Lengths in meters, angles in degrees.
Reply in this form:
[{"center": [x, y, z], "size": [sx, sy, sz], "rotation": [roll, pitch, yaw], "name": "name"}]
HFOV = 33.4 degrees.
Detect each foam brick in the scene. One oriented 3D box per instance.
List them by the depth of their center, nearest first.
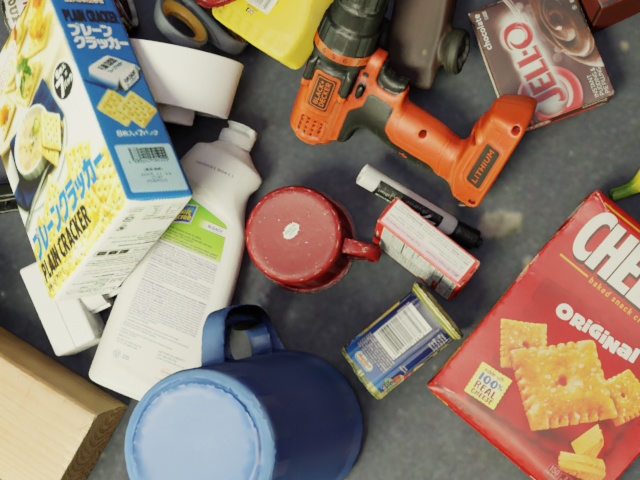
[{"center": [0.243, -0.215, 0.893], "size": [0.053, 0.078, 0.051], "rotation": [-23, 82, 2], "name": "foam brick"}]

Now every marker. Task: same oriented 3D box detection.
[{"center": [0.087, -0.027, 0.909], "size": [0.121, 0.020, 0.020], "rotation": [30, 90, -10], "name": "marker"}]

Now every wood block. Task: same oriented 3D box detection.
[{"center": [-0.285, 0.132, 0.924], "size": [0.206, 0.090, 0.091], "rotation": [30, 91, 8], "name": "wood block"}]

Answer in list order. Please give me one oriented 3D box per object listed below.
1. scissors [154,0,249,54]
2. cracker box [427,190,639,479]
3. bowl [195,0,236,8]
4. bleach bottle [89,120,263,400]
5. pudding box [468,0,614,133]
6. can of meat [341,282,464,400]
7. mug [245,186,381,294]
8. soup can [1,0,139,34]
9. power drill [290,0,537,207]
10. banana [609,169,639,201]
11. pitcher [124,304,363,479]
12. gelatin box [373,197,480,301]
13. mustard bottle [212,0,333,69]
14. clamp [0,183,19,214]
[{"center": [-0.150, -0.227, 0.942], "size": [0.202, 0.096, 0.016], "rotation": [39, 123, 6], "name": "scissors"}, {"center": [0.217, 0.092, 0.874], "size": [0.164, 0.072, 0.214], "rotation": [41, 90, 8], "name": "cracker box"}, {"center": [-0.078, -0.280, 0.900], "size": [0.162, 0.055, 0.162], "rotation": [-28, 48, 36], "name": "bowl"}, {"center": [-0.107, 0.019, 0.925], "size": [0.102, 0.068, 0.251], "rotation": [23, 84, -5], "name": "bleach bottle"}, {"center": [0.188, -0.156, 0.913], "size": [0.090, 0.039, 0.113], "rotation": [-21, 83, 6], "name": "pudding box"}, {"center": [0.068, 0.083, 0.879], "size": [0.084, 0.102, 0.057], "rotation": [-39, 82, 5], "name": "can of meat"}, {"center": [-0.006, 0.001, 0.903], "size": [0.117, 0.081, 0.093], "rotation": [14, 87, 8], "name": "mug"}, {"center": [-0.222, -0.205, 0.953], "size": [0.102, 0.068, 0.068], "rotation": [-20, 84, 6], "name": "soup can"}, {"center": [0.077, -0.122, 0.872], "size": [0.187, 0.185, 0.057], "rotation": [29, 48, 5], "name": "power drill"}, {"center": [0.298, -0.124, 0.899], "size": [0.069, 0.037, 0.198], "rotation": [12, 87, 7], "name": "banana"}, {"center": [-0.057, 0.140, 0.818], "size": [0.149, 0.242, 0.145], "rotation": [32, 92, 15], "name": "pitcher"}, {"center": [0.088, 0.009, 0.894], "size": [0.089, 0.073, 0.030], "rotation": [38, 79, 8], "name": "gelatin box"}, {"center": [-0.005, -0.247, 0.898], "size": [0.096, 0.058, 0.192], "rotation": [38, 100, 29], "name": "mustard bottle"}, {"center": [-0.332, -0.029, 0.953], "size": [0.210, 0.036, 0.164], "rotation": [28, 57, 20], "name": "clamp"}]
